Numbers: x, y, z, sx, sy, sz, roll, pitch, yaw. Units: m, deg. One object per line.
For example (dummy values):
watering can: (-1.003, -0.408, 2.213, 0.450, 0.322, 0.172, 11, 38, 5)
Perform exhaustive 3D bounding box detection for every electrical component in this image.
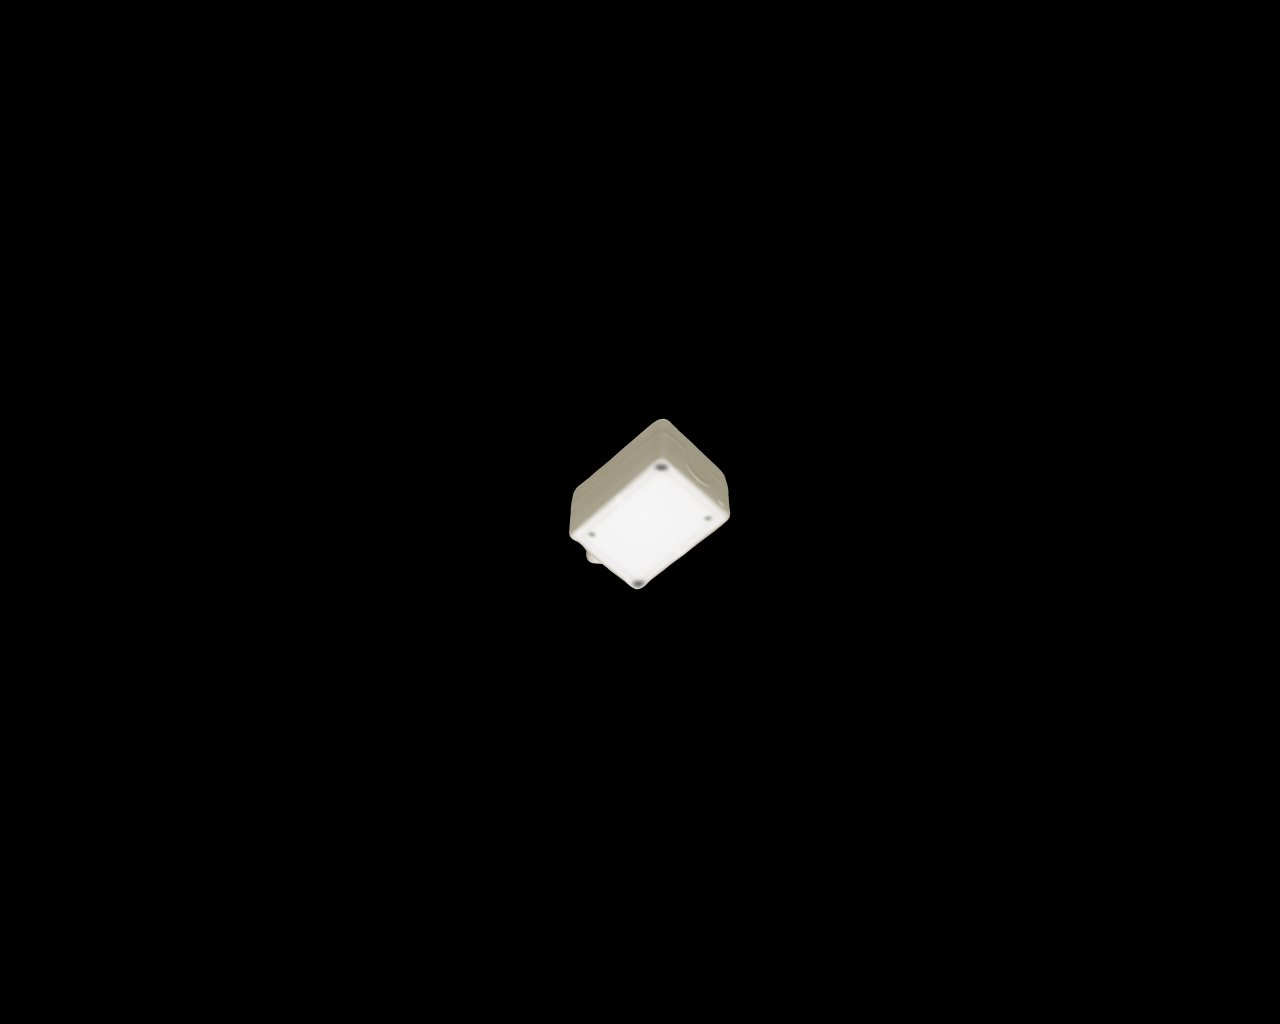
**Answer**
electrical component: (0.001, -0.003, 0.650, 0.096, 0.061, 0.061, -39, 24, 22)
